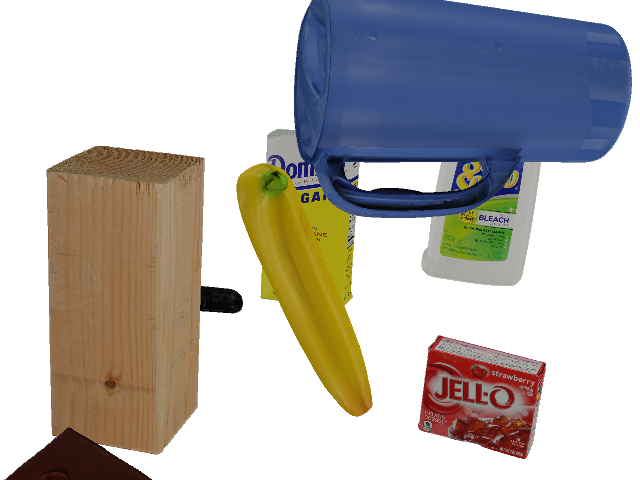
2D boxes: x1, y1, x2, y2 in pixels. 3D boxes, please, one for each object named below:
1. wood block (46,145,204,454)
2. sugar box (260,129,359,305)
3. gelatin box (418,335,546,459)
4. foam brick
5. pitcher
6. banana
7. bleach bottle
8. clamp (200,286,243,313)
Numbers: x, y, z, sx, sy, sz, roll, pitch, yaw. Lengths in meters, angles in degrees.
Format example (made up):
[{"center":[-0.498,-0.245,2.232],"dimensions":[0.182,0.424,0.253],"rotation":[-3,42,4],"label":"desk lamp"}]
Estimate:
[{"center":[-0.145,0.042,0.799],"dimensions":[0.091,0.206,0.090],"rotation":[8,18,11],"label":"wood block"},{"center":[-0.011,-0.023,1.105],"dimensions":[0.093,0.176,0.048],"rotation":[5,16,14],"label":"sugar box"},{"center":[0.124,0.121,0.825],"dimensions":[0.089,0.073,0.030],"rotation":[13,23,20],"label":"gelatin box"},{"center":[-0.094,0.128,0.450],"dimensions":[0.078,0.051,0.052],"rotation":[23,45,30],"label":"foam brick"},{"center":[0.104,-0.108,0.808],"dimensions":[0.242,0.149,0.145],"rotation":[3,31,-11],"label":"pitcher"},{"center":[-0.012,0.023,0.632],"dimensions":[0.037,0.197,0.069],"rotation":[-20,39,2],"label":"banana"},{"center":[0.156,-0.086,1.004],"dimensions":[0.103,0.251,0.068],"rotation":[8,21,12],"label":"bleach bottle"},{"center":[-0.209,0.060,1.108],"dimensions":[0.210,0.036,0.164],"rotation":[15,20,28],"label":"clamp"}]
